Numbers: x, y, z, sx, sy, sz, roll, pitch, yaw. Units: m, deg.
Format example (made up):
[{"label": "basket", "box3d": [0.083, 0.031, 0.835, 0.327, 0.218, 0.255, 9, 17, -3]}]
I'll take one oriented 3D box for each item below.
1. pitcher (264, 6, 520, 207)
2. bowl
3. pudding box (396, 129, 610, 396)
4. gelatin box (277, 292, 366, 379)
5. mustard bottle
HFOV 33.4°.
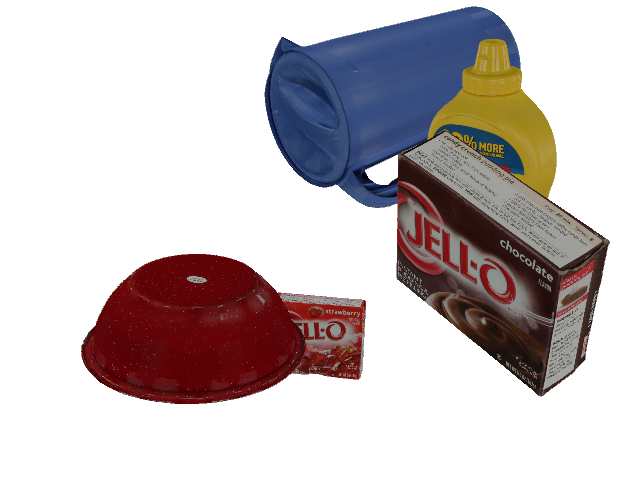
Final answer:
[{"label": "pitcher", "box3d": [0.082, -0.141, 1.041, 0.242, 0.149, 0.145, -23, 31, -30]}, {"label": "bowl", "box3d": [-0.090, 0.052, 0.763, 0.162, 0.055, 0.162, 2, 23, -1]}, {"label": "pudding box", "box3d": [0.086, 0.010, 0.538, 0.039, 0.090, 0.114, -33, 51, -26]}, {"label": "gelatin box", "box3d": [-0.003, 0.091, 1.021, 0.089, 0.073, 0.030, 4, 14, 8]}, {"label": "mustard bottle", "box3d": [0.121, -0.048, 0.765, 0.096, 0.192, 0.058, 19, 30, 40]}]
